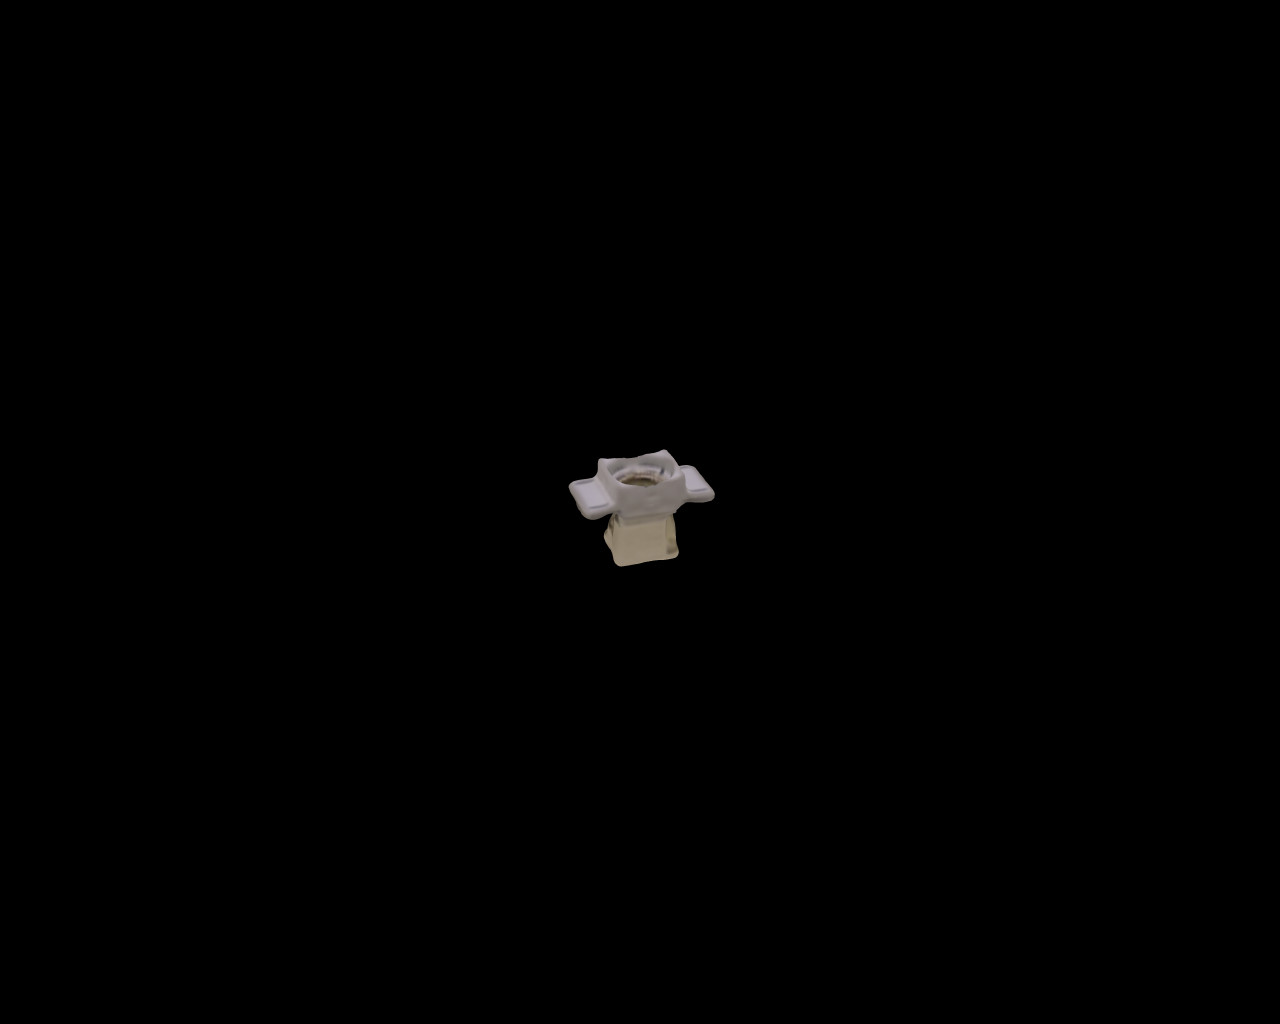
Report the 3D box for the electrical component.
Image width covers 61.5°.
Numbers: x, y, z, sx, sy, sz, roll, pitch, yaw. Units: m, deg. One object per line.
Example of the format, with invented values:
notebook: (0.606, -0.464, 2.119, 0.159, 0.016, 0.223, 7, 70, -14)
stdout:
electrical component: (0.001, -0.003, 0.650, 0.081, 0.063, 0.042, -8, 32, -14)
